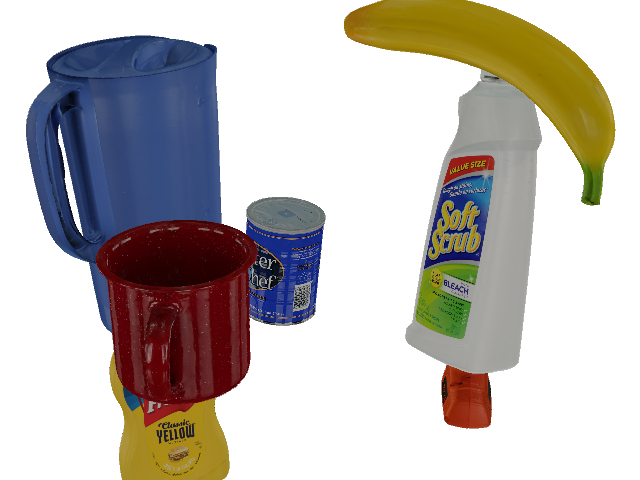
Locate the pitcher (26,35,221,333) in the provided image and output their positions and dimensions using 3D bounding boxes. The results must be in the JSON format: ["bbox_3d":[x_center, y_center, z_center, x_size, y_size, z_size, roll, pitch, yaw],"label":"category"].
[{"bbox_3d":[-0.149,-0.038,0.877,0.149,0.243,0.145,-6,24,-7],"label":"pitcher"}]

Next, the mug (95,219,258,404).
[{"bbox_3d":[-0.083,0.048,0.622,0.093,0.081,0.117,1,25,1],"label":"mug"}]

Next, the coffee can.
[{"bbox_3d":[-0.050,0.026,1.406,0.103,0.140,0.103,5,26,-2],"label":"coffee can"}]

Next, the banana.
[{"bbox_3d":[0.105,-0.105,0.645,0.198,0.069,0.037,38,-1,19],"label":"banana"}]

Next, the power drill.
[{"bbox_3d":[0.168,0.108,1.165,0.057,0.188,0.184,5,25,5],"label":"power drill"}]

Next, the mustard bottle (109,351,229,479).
[{"bbox_3d":[-0.134,0.127,0.933,0.096,0.192,0.058,-8,19,-16],"label":"mustard bottle"}]

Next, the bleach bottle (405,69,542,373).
[{"bbox_3d":[0.129,-0.025,0.873,0.067,0.251,0.103,-5,16,-33],"label":"bleach bottle"}]
